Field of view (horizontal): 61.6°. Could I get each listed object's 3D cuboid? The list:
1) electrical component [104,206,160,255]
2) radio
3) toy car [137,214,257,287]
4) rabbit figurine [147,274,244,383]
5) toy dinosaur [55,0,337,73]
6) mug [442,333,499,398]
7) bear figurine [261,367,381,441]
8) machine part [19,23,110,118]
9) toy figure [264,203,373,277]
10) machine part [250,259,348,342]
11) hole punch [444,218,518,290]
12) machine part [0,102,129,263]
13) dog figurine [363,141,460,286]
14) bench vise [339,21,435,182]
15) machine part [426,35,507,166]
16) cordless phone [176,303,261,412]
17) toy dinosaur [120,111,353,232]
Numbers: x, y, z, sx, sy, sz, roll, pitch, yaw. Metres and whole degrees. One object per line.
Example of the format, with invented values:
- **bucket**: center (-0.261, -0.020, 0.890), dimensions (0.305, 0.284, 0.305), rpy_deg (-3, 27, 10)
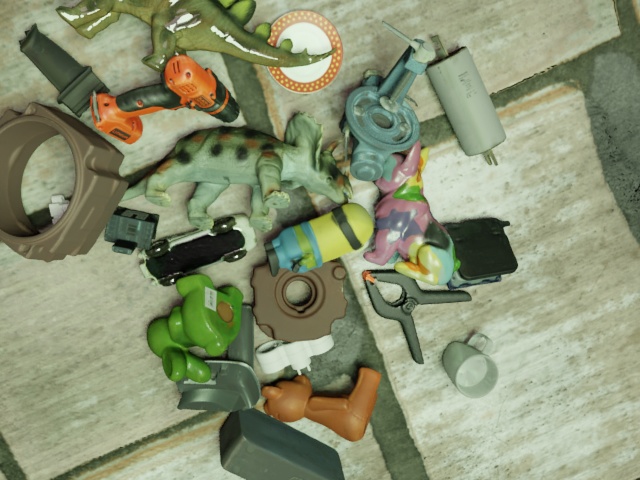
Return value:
- **electrical component**: center (-0.302, -0.015, 0.854), dimensions (0.075, 0.119, 0.047), rpy_deg (12, 101, -8)
- **radio**: center (-0.067, 0.395, 0.971), dimensions (0.229, 0.131, 0.073), rpy_deg (30, 95, -14)
- **toy car**: center (-0.207, 0.017, 0.909), dimensions (0.202, 0.056, 0.073), rpy_deg (-20, 110, -2)
- **rabbit figurine**: center (-0.216, 0.159, 0.900), dimensions (0.170, 0.121, 0.159), rpy_deg (-26, 62, 27)
- **toy dinosaur**: center (-0.210, -0.340, 0.805), dimensions (0.471, 0.105, 0.198), rpy_deg (25, 96, -15)
- **mug**: center (0.274, 0.220, 0.995), dimensions (0.081, 0.107, 0.109), rpy_deg (20, 95, -12)
- **bear figurine**: center (-0.001, 0.287, 0.981), dimensions (0.196, 0.132, 0.120), rpy_deg (15, 139, 17)
- **machine part**: center (-0.401, -0.262, 0.828), dimensions (0.084, 0.039, 0.138), rpy_deg (-39, 106, 7)
- **toy figure**: center (-0.001, 0.000, 0.863), dimensions (0.180, 0.089, 0.082), rpy_deg (-18, 75, -8)
- **machine part**: center (-0.036, 0.092, 0.923), dimensions (0.179, 0.056, 0.179), rpy_deg (1, 82, -6)
- **hole punch**: center (0.279, 0.027, 0.972), dimensions (0.142, 0.092, 0.116), rpy_deg (-9, 66, -5)
- **machine part**: center (-0.408, -0.085, 0.800), dimensions (0.202, 0.087, 0.201), rpy_deg (35, 97, 15)
- **dog figurine**: center (0.162, -0.051, 0.903), dimensions (0.192, 0.108, 0.219), rpy_deg (20, 99, 24)
- **bench vise**: center (0.104, -0.212, 0.805), dimensions (0.129, 0.240, 0.224), rpy_deg (27, 55, -6)
- **machine part**: center (0.247, -0.232, 0.907), dimensions (0.079, 0.079, 0.243), rpy_deg (-29, 105, -1)
- **cordless phone**: center (-0.180, 0.205, 0.946), dimensions (0.147, 0.088, 0.184), rpy_deg (-3, 80, 20)
- **toy dinosaur**: center (-0.145, -0.120, 0.855), dimensions (0.405, 0.131, 0.192), rpy_deg (6, 59, 3)
